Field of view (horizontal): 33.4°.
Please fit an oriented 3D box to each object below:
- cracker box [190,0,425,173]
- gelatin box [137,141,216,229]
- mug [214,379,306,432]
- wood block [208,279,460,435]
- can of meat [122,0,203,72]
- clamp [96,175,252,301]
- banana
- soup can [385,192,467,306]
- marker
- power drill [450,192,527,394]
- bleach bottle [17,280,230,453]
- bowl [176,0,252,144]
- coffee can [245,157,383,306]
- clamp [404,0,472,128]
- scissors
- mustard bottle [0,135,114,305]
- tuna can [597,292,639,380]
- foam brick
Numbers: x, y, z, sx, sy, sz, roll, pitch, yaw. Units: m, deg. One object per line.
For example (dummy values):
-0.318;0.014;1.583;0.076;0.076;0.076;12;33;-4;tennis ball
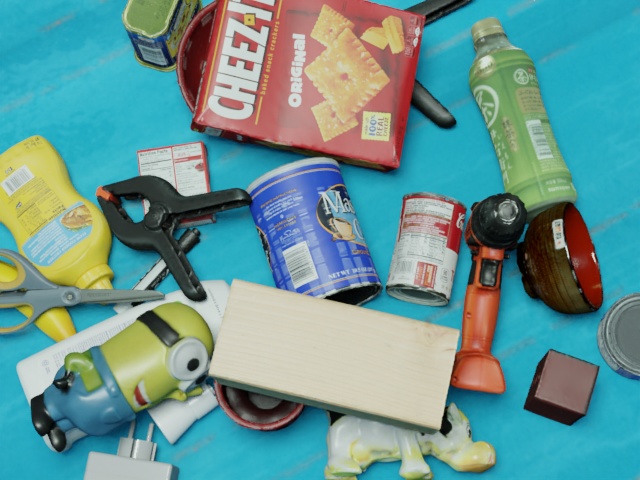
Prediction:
-0.011;-0.171;1.091;0.213;0.072;0.164;12;87;-10;cracker box
-0.153;-0.057;1.140;0.073;0.030;0.089;-9;75;1;gelatin box
-0.042;0.140;1.052;0.117;0.081;0.093;-21;74;-4;mug
0.014;0.107;0.968;0.206;0.090;0.091;12;77;5;wood block
-0.172;-0.248;1.166;0.057;0.084;0.102;18;76;7;can of meat
-0.159;-0.009;1.084;0.172;0.039;0.120;13;74;26;clamp
-0.339;0.054;1.115;0.198;0.037;0.069;14;95;8;banana
0.108;0.010;1.091;0.068;0.068;0.102;11;75;5;soup can
-0.169;0.033;1.120;0.020;0.020;0.121;40;79;12;marker
0.162;0.052;1.027;0.057;0.184;0.187;9;84;5;power drill
-0.169;0.115;1.076;0.250;0.068;0.102;-24;76;-7;bleach bottle
-0.075;-0.180;1.145;0.162;0.055;0.162;0;89;-11;bowl
-0.007;0.001;1.079;0.103;0.103;0.140;-19;75;-3;coffee can
0.065;-0.204;1.169;0.210;0.036;0.164;2;76;5;clamp
-0.262;0.040;1.072;0.202;0.016;0.096;-16;96;10;scissors
-0.274;-0.011;1.116;0.096;0.058;0.192;-38;76;-4;mustard bottle
0.324;0.098;1.075;0.086;0.034;0.086;-1;74;2;tuna can
0.235;0.145;1.043;0.051;0.078;0.053;19;74;8;foam brick
